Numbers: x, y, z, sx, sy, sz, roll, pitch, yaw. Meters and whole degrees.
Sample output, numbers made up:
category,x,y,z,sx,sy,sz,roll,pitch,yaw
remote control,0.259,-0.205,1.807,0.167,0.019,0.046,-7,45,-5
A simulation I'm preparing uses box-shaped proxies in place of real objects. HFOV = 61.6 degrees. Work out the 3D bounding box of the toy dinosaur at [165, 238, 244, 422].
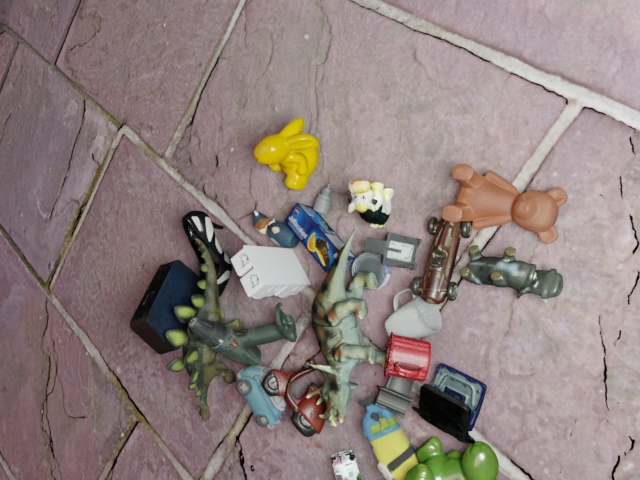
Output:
category,x,y,z,sx,sy,sz,roll,pitch,yaw
toy dinosaur,-0.292,0.231,1.371,0.105,0.198,0.471,3,90,30

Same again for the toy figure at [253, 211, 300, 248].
category,x,y,z,sx,sy,sz,roll,pitch,yaw
toy figure,-0.119,-0.028,1.354,0.155,0.064,0.058,26,59,32

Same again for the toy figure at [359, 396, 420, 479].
category,x,y,z,sx,sy,sz,roll,pitch,yaw
toy figure,0.145,0.422,1.147,0.089,0.082,0.180,-31,69,29

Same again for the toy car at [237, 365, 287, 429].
category,x,y,z,sx,sy,sz,roll,pitch,yaw
toy car,-0.128,0.370,1.315,0.103,0.109,0.161,-33,78,8

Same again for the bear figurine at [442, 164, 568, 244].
category,x,y,z,sx,sy,sz,roll,pitch,yaw
bear figurine,0.353,-0.066,1.024,0.196,0.132,0.120,21,99,38

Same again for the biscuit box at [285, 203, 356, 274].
category,x,y,z,sx,sy,sz,roll,pitch,yaw
biscuit box,-0.003,-0.004,1.265,0.062,0.059,0.203,-55,51,19

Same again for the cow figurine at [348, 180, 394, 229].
category,x,y,z,sx,sy,sz,roll,pitch,yaw
cow figurine,0.104,-0.077,1.158,0.068,0.167,0.098,2,86,28

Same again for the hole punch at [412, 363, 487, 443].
category,x,y,z,sx,sy,sz,roll,pitch,yaw
hole punch,0.266,0.325,1.084,0.142,0.092,0.115,21,131,29

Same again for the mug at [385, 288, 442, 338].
category,x,y,z,sx,sy,sz,roll,pitch,yaw
mug,0.186,0.163,1.141,0.107,0.081,0.109,-36,74,35

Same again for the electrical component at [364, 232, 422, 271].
category,x,y,z,sx,sy,sz,roll,pitch,yaw
electrical component,0.154,0.022,1.158,0.119,0.048,0.074,8,91,2

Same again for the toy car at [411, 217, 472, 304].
category,x,y,z,sx,sy,sz,roll,pitch,yaw
toy car,0.250,0.033,1.102,0.089,0.053,0.202,8,73,36

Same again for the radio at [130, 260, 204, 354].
category,x,y,z,sx,sy,sz,roll,pitch,yaw
radio,-0.399,0.171,1.421,0.073,0.131,0.230,-19,37,28

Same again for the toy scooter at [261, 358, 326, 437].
category,x,y,z,sx,sy,sz,roll,pitch,yaw
toy scooter,-0.035,0.357,1.261,0.135,0.075,0.184,-38,81,-22

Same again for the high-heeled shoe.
category,x,y,z,sx,sy,sz,roll,pitch,yaw
high-heeled shoe,-0.312,0.048,1.427,0.086,0.145,0.248,-2,84,33

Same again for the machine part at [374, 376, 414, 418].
category,x,y,z,sx,sy,sz,roll,pitch,yaw
machine part,0.170,0.297,1.140,0.084,0.039,0.139,22,81,19

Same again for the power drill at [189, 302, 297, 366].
category,x,y,z,sx,sy,sz,roll,pitch,yaw
power drill,-0.173,0.224,1.297,0.207,0.231,0.086,-25,45,9

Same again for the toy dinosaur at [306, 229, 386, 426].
category,x,y,z,sx,sy,sz,roll,pitch,yaw
toy dinosaur,0.040,0.188,1.190,0.192,0.131,0.404,-10,86,28

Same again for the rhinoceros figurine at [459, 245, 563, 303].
category,x,y,z,sx,sy,sz,roll,pitch,yaw
rhinoceros figurine,0.360,0.069,1.022,0.191,0.112,0.073,9,63,45

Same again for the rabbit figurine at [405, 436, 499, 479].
category,x,y,z,sx,sy,sz,roll,pitch,yaw
rabbit figurine,0.274,0.455,1.027,0.159,0.121,0.170,52,127,8

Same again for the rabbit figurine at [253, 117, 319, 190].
category,x,y,z,sx,sy,sz,roll,pitch,yaw
rabbit figurine,-0.077,-0.206,1.281,0.162,0.173,0.122,-41,63,28
